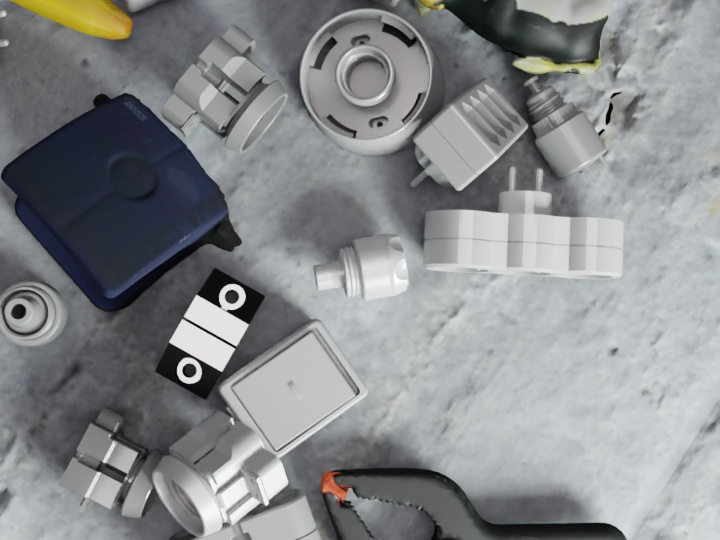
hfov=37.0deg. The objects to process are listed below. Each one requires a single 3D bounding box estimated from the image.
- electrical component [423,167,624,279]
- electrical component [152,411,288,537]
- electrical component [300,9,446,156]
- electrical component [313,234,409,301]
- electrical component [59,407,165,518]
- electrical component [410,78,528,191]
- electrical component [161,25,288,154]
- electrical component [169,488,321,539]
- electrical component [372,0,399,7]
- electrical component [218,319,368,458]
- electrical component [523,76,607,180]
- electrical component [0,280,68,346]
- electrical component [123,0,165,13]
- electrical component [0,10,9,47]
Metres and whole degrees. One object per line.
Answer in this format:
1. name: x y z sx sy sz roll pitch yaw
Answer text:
1. electrical component: 0.114 -0.034 0.743 0.138 0.052 0.073 3 86 -5
2. electrical component: -0.093 0.131 0.682 0.057 0.078 0.058 -36 127 -32
3. electrical component: 0.008 -0.130 0.744 0.099 0.064 0.099 0 90 7
4. electrical component: 0.000 0.000 0.733 0.062 0.043 0.043 -10 88 -5
5. electrical component: -0.159 0.132 0.708 0.055 0.048 0.066 26 84 4
6. electrical component: 0.064 -0.082 0.735 0.047 0.083 0.076 49 121 -1
7. electrical component: -0.087 -0.116 0.724 0.057 0.058 0.078 39 83 0
8. electrical component: -0.072 0.190 0.709 0.095 0.054 0.059 -20 89 -7
9. electrical component: -0.004 -0.212 0.747 0.078 0.040 0.040 39 84 -3
10. electrical component: -0.050 0.083 0.714 0.096 0.061 0.061 -35 91 -7
11. electrical component: 0.140 -0.100 0.755 0.040 0.040 0.078 -32 90 -7
12. electrical component: -0.216 0.028 0.699 0.043 0.062 0.043 0 86 -6
13. electrical component: -0.127 -0.224 0.728 0.096 0.061 0.061 -27 89 -15
14. electrical component: -0.266 -0.155 0.703 0.079 0.043 0.077 -2 96 13
